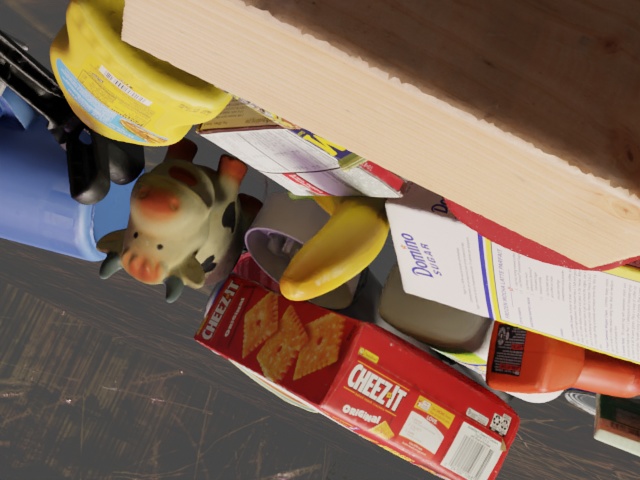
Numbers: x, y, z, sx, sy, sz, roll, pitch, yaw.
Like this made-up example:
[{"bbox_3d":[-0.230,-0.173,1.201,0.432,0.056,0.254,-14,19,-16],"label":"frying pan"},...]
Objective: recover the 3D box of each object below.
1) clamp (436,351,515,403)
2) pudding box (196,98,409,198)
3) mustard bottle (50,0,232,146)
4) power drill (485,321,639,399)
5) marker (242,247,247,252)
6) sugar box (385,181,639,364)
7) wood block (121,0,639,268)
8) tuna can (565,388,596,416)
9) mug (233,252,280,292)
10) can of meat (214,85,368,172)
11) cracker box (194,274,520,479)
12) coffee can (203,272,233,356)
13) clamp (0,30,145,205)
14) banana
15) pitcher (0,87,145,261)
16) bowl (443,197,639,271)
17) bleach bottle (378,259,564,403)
[{"bbox_3d":[0.121,0.099,1.039,0.120,0.039,0.171,19,158,33],"label":"clamp"},{"bbox_3d":[-0.008,-0.061,0.644,0.090,0.039,0.114,32,163,-34],"label":"pudding box"},{"bbox_3d":[-0.112,-0.098,0.633,0.096,0.058,0.192,35,164,-14],"label":"mustard bottle"},{"bbox_3d":[0.221,0.093,0.723,0.187,0.057,0.185,14,171,-13],"label":"power drill"},{"bbox_3d":[-0.084,-0.005,1.030,0.121,0.020,0.020,29,166,-19],"label":"marker"},{"bbox_3d":[0.130,0.014,0.641,0.176,0.048,0.093,20,147,28],"label":"sugar box"},{"bbox_3d":[0.042,-0.077,0.384,0.206,0.090,0.091,25,167,-7],"label":"wood block"},{"bbox_3d":[0.267,0.140,0.960,0.086,0.033,0.086,23,167,5],"label":"tuna can"},{"bbox_3d":[-0.029,0.064,1.020,0.117,0.081,0.093,6,154,-10],"label":"mug"},{"bbox_3d":[0.002,-0.083,0.504,0.084,0.057,0.102,30,165,-13],"label":"can of meat"},{"bbox_3d":[0.023,0.101,0.808,0.164,0.072,0.214,32,172,-29],"label":"cracker box"},{"bbox_3d":[-0.042,0.096,1.171,0.140,0.103,0.102,15,164,32],"label":"coffee can"},{"bbox_3d":[-0.178,-0.090,0.747,0.164,0.036,0.210,50,-174,2],"label":"clamp"},{"bbox_3d":[0.013,-0.007,0.679,0.198,0.069,0.037,-89,-25,-73],"label":"banana"},{"bbox_3d":[-0.277,-0.073,0.904,0.243,0.145,0.149,17,178,14],"label":"pitcher"},{"bbox_3d":[0.114,-0.029,0.524,0.162,0.055,0.162,23,166,6],"label":"bowl"},{"bbox_3d":[0.153,0.090,0.904,0.103,0.068,0.250,13,165,40],"label":"bleach bottle"}]
